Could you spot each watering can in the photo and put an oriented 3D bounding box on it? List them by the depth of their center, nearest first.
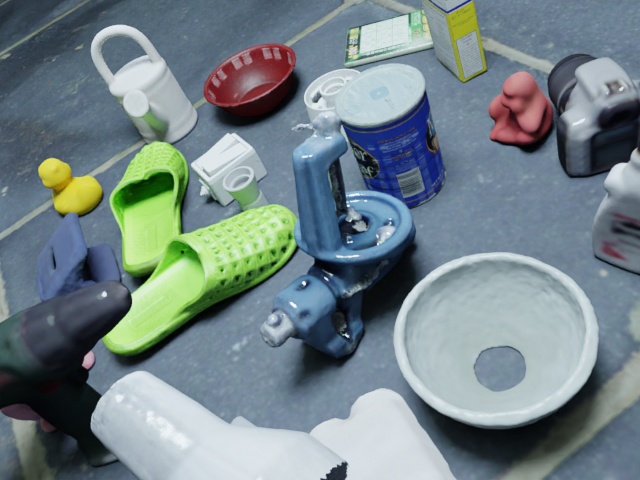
[{"bbox_3d":[-0.283,-0.250,0.918,0.101,0.195,0.172,-38,47,-10],"label":"watering can"}]

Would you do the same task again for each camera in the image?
[{"bbox_3d":[0.322,-0.162,0.636,0.143,0.101,0.136,-17,47,10],"label":"camera"}]

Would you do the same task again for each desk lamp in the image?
[{"bbox_3d":[-0.066,0.188,0.430,0.202,0.214,0.118,21,63,36],"label":"desk lamp"}]

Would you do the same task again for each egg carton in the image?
[{"bbox_3d":[0.052,0.201,0.467,0.107,0.070,0.150,-33,46,-5],"label":"egg carton"}]

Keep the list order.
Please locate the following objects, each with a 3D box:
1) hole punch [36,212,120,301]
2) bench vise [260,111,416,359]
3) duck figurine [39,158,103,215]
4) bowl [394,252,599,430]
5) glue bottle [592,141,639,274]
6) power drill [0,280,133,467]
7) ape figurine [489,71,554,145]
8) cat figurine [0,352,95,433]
[{"bbox_3d":[-0.338,0.034,0.770,0.101,0.091,0.108,-33,46,-6],"label":"hole punch"},{"bbox_3d":[0.016,0.003,0.548,0.121,0.220,0.207,4,53,27],"label":"bench vise"},{"bbox_3d":[-0.405,-0.091,0.911,0.104,0.086,0.077,17,60,34],"label":"duck figurine"},{"bbox_3d":[0.154,0.097,0.507,0.167,0.075,0.167,-12,48,14],"label":"bowl"},{"bbox_3d":[0.279,-0.035,0.496,0.077,0.174,0.037,21,62,36],"label":"glue bottle"},{"bbox_3d":[-0.237,0.137,0.554,0.229,0.209,0.075,-22,46,6],"label":"power drill"},{"bbox_3d":[0.237,-0.158,0.677,0.076,0.092,0.077,-18,47,9],"label":"ape figurine"},{"bbox_3d":[-0.314,0.154,0.637,0.067,0.118,0.127,-25,46,3],"label":"cat figurine"}]
